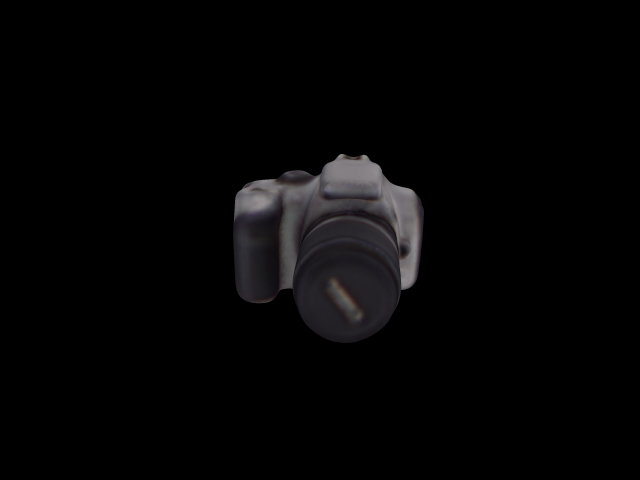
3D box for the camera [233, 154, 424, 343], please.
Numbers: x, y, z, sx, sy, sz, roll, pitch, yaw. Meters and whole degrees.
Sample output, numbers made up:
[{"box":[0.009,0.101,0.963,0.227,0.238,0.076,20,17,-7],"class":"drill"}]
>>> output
[{"box":[0.004,0.001,0.400,0.143,0.101,0.137,1,23,4],"class":"camera"}]
